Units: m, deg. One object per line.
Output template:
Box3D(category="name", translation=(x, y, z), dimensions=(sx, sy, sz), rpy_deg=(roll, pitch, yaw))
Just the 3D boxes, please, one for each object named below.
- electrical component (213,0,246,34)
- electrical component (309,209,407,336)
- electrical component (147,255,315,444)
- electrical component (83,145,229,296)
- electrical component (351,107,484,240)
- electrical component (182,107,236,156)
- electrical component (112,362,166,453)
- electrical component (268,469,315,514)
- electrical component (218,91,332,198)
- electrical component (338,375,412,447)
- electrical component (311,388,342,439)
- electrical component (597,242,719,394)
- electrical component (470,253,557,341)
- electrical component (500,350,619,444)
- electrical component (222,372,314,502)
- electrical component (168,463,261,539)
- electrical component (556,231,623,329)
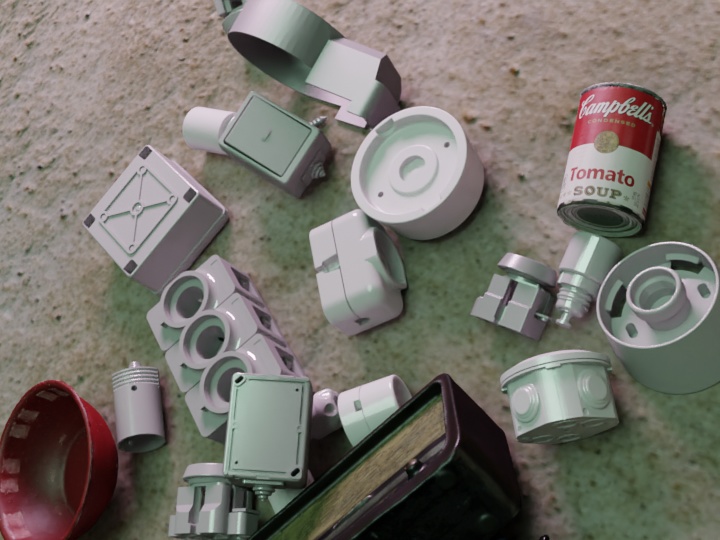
Box3D(category="electrical component", translation=(-0.118, -0.274, 1.108), dimensions=(0.058, 0.078, 0.057), rpy_deg=(-19, 80, 22))
Box3D(category="electrical component", translation=(0.000, 0.000, 0.918), dimensions=(0.059, 0.054, 0.095), rpy_deg=(-24, 58, 20))
Box3D(category="electrical component", translation=(-0.120, 0.071, 0.953), dimensions=(0.089, 0.062, 0.150), rpy_deg=(-40, 54, 9))
Box3D(category="electrical component", translation=(-0.202, -0.050, 1.062), dimensions=(0.108, 0.056, 0.109), rpy_deg=(-50, 52, 2))
Box3D(category="electrical component", translation=(0.054, -0.077, 0.917), dimensions=(0.108, 0.060, 0.108), rpy_deg=(-13, 62, 26))
Box3D(category="electrical component", translation=(-0.132, -0.136, 1.068), dimensions=(0.081, 0.043, 0.043), rpy_deg=(14, 76, 35))
Box3D(category="electrical component", translation=(-0.205, 0.122, 0.992), dimensions=(0.043, 0.043, 0.081), rpy_deg=(-24, 58, 20))
Box3D(category="electrical component", translation=(-0.059, 0.174, 0.881), dimensions=(0.040, 0.040, 0.078), rpy_deg=(-39, 54, 10))
Box3D(category="electrical component", translation=(-0.074, -0.114, 0.998), dimensions=(0.096, 0.061, 0.061), rpy_deg=(32, 87, 14))
Box3D(category="electrical component", translation=(0.016, 0.115, 0.856), dimensions=(0.047, 0.055, 0.055), rpy_deg=(-25, 57, 15))
Box3D(category="electrical component", translation=(-0.041, 0.127, 0.897), dimensions=(0.061, 0.035, 0.035), rpy_deg=(-34, 55, 17))
Box3D(category="electrical component", translation=(0.224, 0.032, 0.777), dimensions=(0.099, 0.064, 0.099), rpy_deg=(-22, 45, 24))
Box3D(category="electrical component", translation=(0.124, 0.020, 0.840), dimensions=(0.066, 0.048, 0.055), rpy_deg=(20, 87, 36))
Box3D(category="electrical component", translation=(0.144, 0.092, 0.773), dimensions=(0.080, 0.080, 0.051), rpy_deg=(-19, 65, 23))
Box3D(category="electrical component", translation=(-0.071, 0.134, 0.842), dimensions=(0.062, 0.061, 0.096), rpy_deg=(3, 71, 2))
Box3D(category="electrical component", translation=(-0.121, 0.194, 0.900), dimensions=(0.078, 0.058, 0.057), rpy_deg=(-9, 67, 28))
Box3D(category="electrical component", translation=(0.170, 0.007, 0.820), dimensions=(0.040, 0.040, 0.078), rpy_deg=(19, 79, 36))
